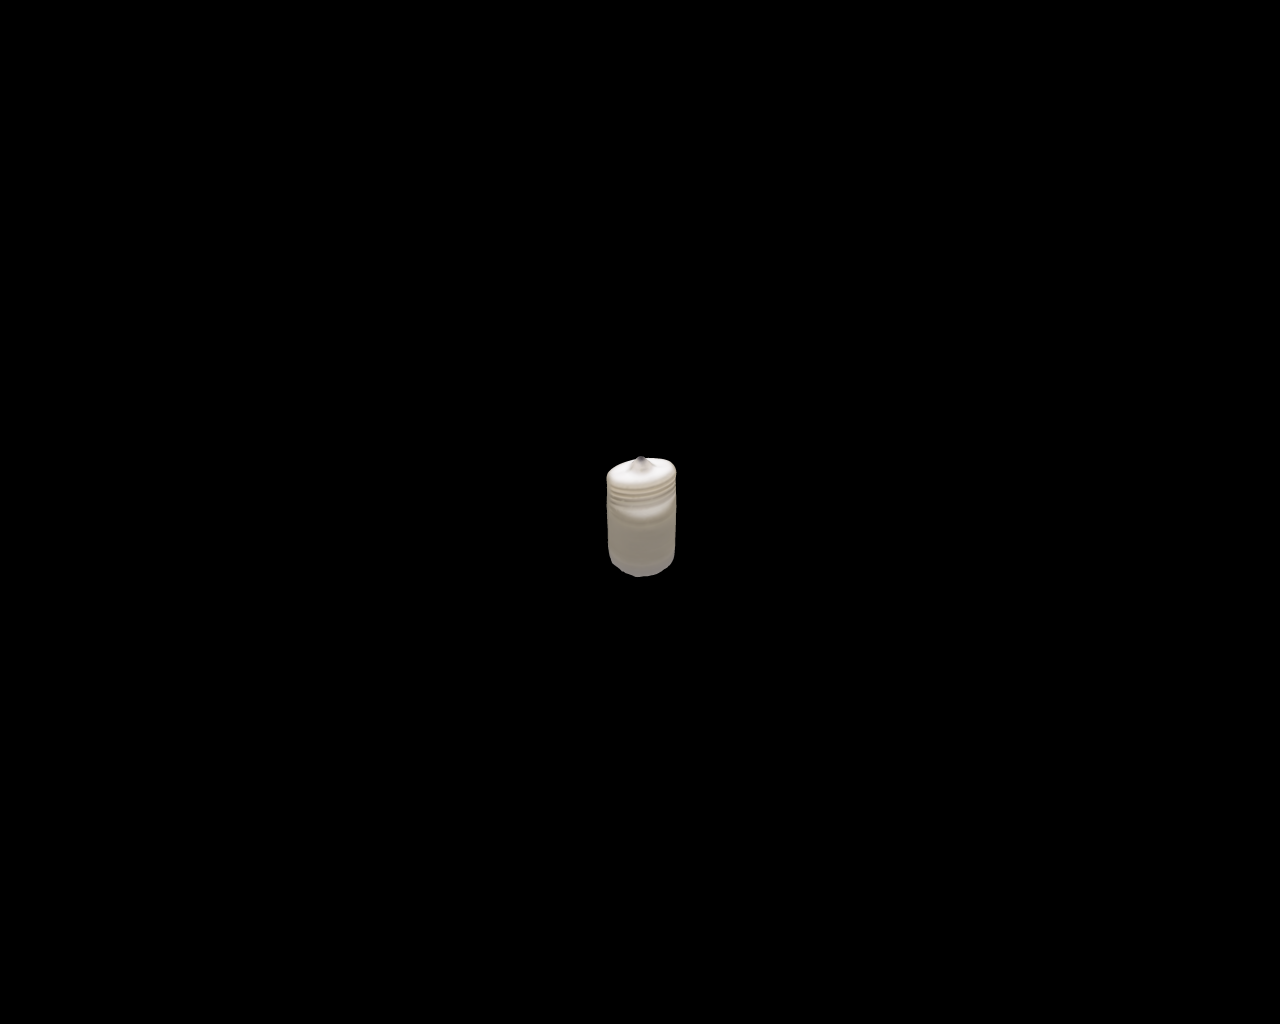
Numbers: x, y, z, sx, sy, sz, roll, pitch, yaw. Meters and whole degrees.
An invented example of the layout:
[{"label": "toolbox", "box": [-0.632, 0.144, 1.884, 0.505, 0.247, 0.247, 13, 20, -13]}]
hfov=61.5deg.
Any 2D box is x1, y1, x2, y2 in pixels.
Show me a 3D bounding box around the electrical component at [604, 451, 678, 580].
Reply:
[{"label": "electrical component", "box": [0.001, -0.003, 0.650, 0.043, 0.080, 0.043, 0, 42, 0]}]
